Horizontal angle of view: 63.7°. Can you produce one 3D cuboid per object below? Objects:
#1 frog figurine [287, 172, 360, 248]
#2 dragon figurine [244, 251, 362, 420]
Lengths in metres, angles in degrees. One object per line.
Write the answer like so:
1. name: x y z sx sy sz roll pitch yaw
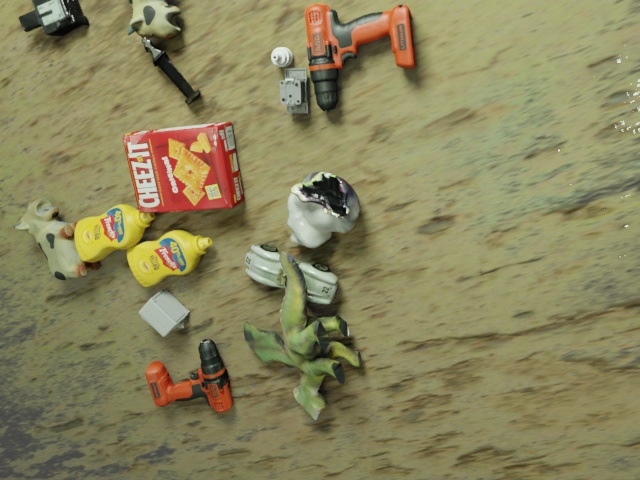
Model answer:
1. frog figurine: 0.003 -0.050 0.990 0.137 0.125 0.156 13 147 1
2. dragon figurine: -0.064 0.205 1.057 0.241 0.124 0.405 -14 111 32
